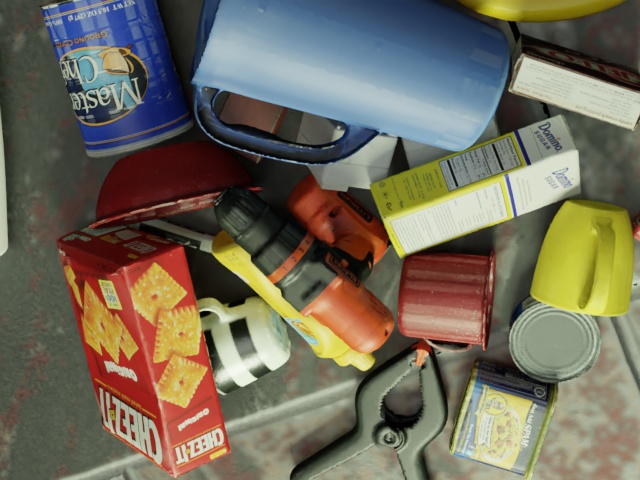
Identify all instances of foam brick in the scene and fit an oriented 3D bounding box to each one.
[{"bbox_3d":[-0.059,-0.121,0.985,0.051,0.053,0.078,27,110,0],"label":"foam brick"}]

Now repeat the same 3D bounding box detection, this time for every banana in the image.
[{"bbox_3d":[0.208,-0.222,0.912,0.198,0.037,0.069,-15,104,15],"label":"banana"}]

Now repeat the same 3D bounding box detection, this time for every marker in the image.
[{"bbox_3d":[-0.134,-0.004,1.056,0.121,0.020,0.020,18,111,3],"label":"marker"}]

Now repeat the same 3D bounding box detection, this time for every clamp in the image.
[{"bbox_3d":[0.062,0.195,1.083,0.164,0.036,0.210,13,109,6],"label":"clamp"}]

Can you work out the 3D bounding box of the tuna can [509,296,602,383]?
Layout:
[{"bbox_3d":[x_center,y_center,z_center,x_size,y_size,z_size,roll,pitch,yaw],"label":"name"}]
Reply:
[{"bbox_3d":[0.224,0.091,1.020,0.086,0.033,0.086,3,110,9],"label":"tuna can"}]

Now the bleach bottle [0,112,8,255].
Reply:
[{"bbox_3d":[-0.361,-0.106,1.038,0.102,0.068,0.251,4,107,8],"label":"bleach bottle"}]

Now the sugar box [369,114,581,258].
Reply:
[{"bbox_3d":[0.139,-0.046,0.944,0.176,0.093,0.048,-22,65,5],"label":"sugar box"}]

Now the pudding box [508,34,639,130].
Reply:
[{"bbox_3d":[0.219,-0.136,0.911,0.113,0.090,0.039,16,112,4],"label":"pudding box"}]

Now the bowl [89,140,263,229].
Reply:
[{"bbox_3d":[-0.136,-0.054,0.974,0.162,0.162,0.055,-13,89,14],"label":"bowl"}]

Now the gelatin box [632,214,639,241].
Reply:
[{"bbox_3d":[0.339,-0.012,0.966,0.089,0.030,0.073,33,112,-2],"label":"gelatin box"}]

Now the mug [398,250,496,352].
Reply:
[{"bbox_3d":[0.120,0.062,1.005,0.081,0.093,0.117,5,135,13],"label":"mug"}]

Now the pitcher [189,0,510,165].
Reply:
[{"bbox_3d":[0.020,-0.146,0.861,0.242,0.145,0.149,17,144,-12],"label":"pitcher"}]

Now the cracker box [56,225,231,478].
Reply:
[{"bbox_3d":[-0.174,0.100,1.024,0.072,0.164,0.214,-20,110,-31],"label":"cracker box"}]

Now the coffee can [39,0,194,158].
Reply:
[{"bbox_3d":[-0.182,-0.157,0.966,0.103,0.102,0.140,-11,107,13],"label":"coffee can"}]

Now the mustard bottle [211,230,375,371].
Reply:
[{"bbox_3d":[-0.017,0.056,1.015,0.058,0.096,0.191,-47,105,-8],"label":"mustard bottle"}]

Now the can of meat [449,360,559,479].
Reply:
[{"bbox_3d":[0.178,0.175,1.046,0.084,0.057,0.102,15,110,6],"label":"can of meat"}]

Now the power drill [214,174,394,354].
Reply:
[{"bbox_3d":[-0.006,0.001,0.947,0.184,0.187,0.057,44,111,-8],"label":"power drill"}]
